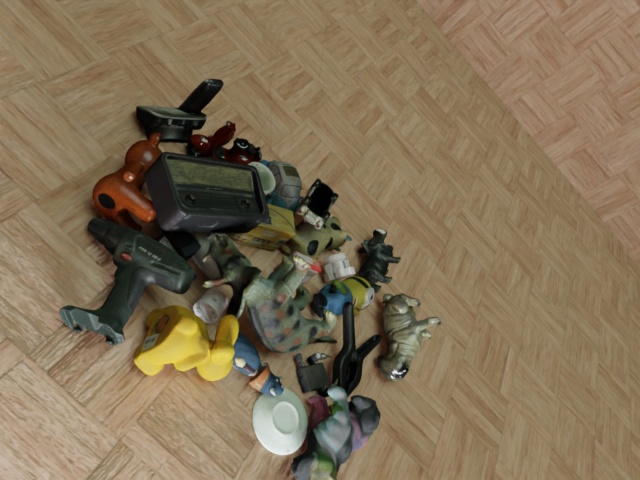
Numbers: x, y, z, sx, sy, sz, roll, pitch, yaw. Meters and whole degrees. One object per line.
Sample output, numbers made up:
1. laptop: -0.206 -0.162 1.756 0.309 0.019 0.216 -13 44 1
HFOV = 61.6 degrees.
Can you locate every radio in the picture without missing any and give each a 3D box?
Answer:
1. radio: -0.212 -0.085 1.043 0.229 0.073 0.131 1 64 -47

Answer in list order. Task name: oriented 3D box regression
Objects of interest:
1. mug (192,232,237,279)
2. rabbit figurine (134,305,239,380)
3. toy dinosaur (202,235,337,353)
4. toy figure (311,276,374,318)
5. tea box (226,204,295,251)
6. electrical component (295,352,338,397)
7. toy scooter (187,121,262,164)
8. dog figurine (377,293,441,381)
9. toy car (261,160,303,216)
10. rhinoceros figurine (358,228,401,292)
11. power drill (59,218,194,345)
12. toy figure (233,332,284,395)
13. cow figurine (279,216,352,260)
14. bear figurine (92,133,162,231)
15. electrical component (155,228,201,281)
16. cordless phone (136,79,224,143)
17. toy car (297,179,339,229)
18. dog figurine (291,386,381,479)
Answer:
1. mug: -0.219 0.022 1.104 0.107 0.109 0.081 42 48 7
2. rabbit figurine: -0.218 0.189 0.972 0.173 0.162 0.122 49 26 -32
3. toy dinosaur: -0.083 0.154 1.094 0.192 0.131 0.404 -41 126 -18
4. toy figure: 0.056 0.133 1.292 0.180 0.082 0.089 -6 60 -40
5. tea box: -0.151 -0.037 1.206 0.169 0.098 0.068 17 53 -36
6. electrical component: -0.006 0.288 1.155 0.078 0.045 0.102 7 59 -41
7. toy scooter: -0.205 -0.213 1.249 0.183 0.135 0.075 23 49 -32
8. dog figurine: 0.183 0.237 1.335 0.173 0.121 0.190 33 53 28
9. toy car: -0.094 -0.138 1.324 0.109 0.103 0.161 7 61 -41
10. rhinoceros figurine: 0.151 0.050 1.448 0.112 0.073 0.190 30 47 -9
11. power drill: -0.356 0.070 0.940 0.232 0.085 0.207 21 46 7
12. toy figure: -0.131 0.249 1.060 0.154 0.058 0.064 53 47 -7
13. cow figurine: -0.003 -0.004 1.329 0.127 0.085 0.195 45 39 0
14. bear figurine: -0.354 -0.113 1.063 0.132 0.120 0.196 45 37 -15
15. electrical component: -0.275 0.025 1.068 0.119 0.075 0.048 50 42 3
16. cordless phone: -0.303 -0.295 1.179 0.146 0.184 0.088 -8 73 -45
17. toy car: -0.006 -0.088 1.306 0.073 0.056 0.202 39 29 -8
18. dog figurine: 0.034 0.417 1.062 0.191 0.108 0.219 28 51 -29
